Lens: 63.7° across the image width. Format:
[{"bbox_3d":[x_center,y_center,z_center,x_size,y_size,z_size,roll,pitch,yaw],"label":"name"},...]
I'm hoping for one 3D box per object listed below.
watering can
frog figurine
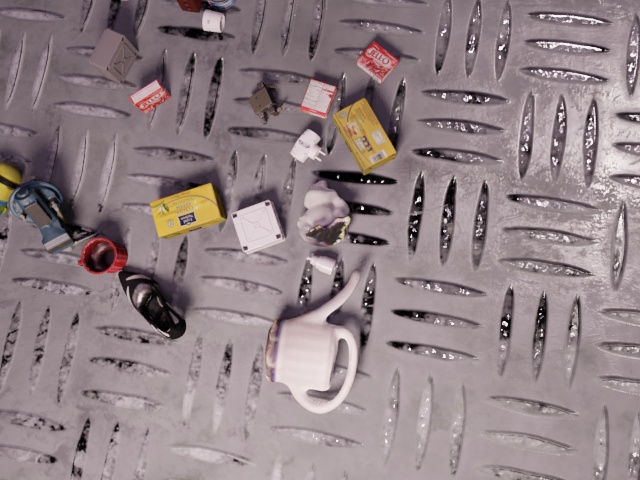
[{"bbox_3d":[-0.016,0.234,1.245,0.224,0.103,0.350,7,83,5],"label":"watering can"},{"bbox_3d":[0.004,-0.066,1.305,0.137,0.120,0.163,-31,46,8],"label":"frog figurine"}]
